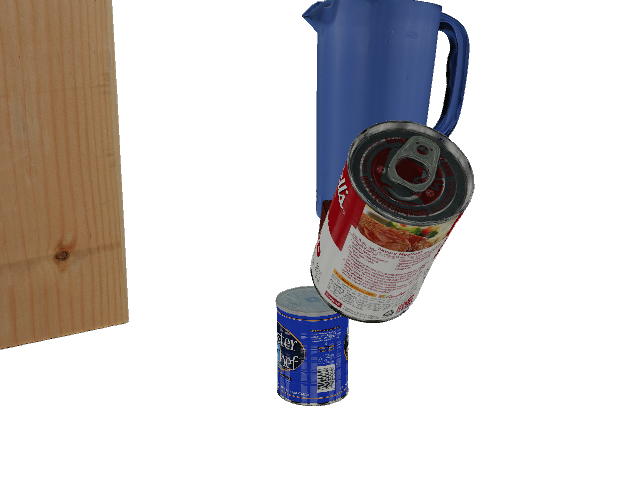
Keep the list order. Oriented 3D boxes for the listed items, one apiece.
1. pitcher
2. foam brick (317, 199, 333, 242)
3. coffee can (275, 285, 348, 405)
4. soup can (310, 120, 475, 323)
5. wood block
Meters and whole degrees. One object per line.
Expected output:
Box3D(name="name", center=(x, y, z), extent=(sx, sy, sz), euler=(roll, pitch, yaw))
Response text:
Box3D(name="pitcher", center=(0.066, -0.138, 1.146), extent=(0.149, 0.243, 0.144), euler=(7, 9, 24))
Box3D(name="foam brick", center=(0.031, 0.010, 0.837), extent=(0.053, 0.051, 0.078), euler=(-3, 39, -13))
Box3D(name="coffee can", center=(-0.011, 0.146, 1.495), extent=(0.103, 0.140, 0.103), euler=(0, 18, 0))
Box3D(name="soup can", center=(0.037, -0.008, 0.588), extent=(0.068, 0.068, 0.102), euler=(0, -34, -14))
Box3D(name="wood block", center=(-0.170, -0.053, 0.611), extent=(0.090, 0.206, 0.090), euler=(-11, 26, -27))
